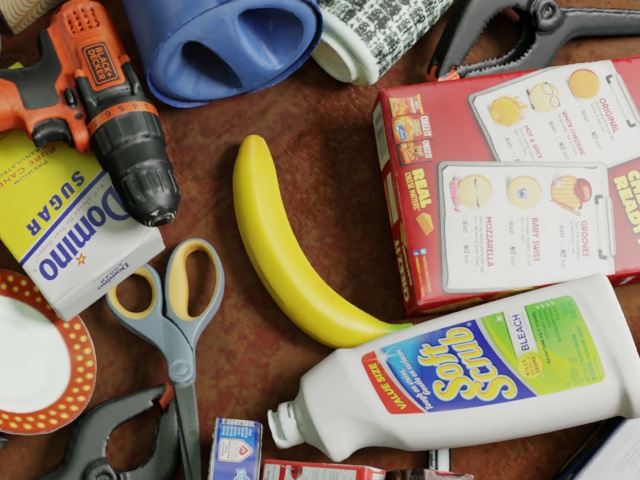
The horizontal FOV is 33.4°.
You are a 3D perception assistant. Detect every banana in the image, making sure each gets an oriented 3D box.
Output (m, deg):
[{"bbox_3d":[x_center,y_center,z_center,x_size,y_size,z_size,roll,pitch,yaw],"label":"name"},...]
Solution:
[{"bbox_3d":[-0.017,0.013,0.792,0.069,0.037,0.198,-34,81,-27],"label":"banana"}]

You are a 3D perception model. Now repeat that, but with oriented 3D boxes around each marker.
[{"bbox_3d":[0.087,0.125,0.777,0.020,0.020,0.121,3,76,-3],"label":"marker"}]

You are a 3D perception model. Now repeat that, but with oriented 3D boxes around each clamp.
[{"bbox_3d":[0.178,-0.176,0.831,0.210,0.036,0.164,-43,113,1],"label":"clamp"},{"bbox_3d":[-0.146,0.179,0.741,0.171,0.039,0.120,-45,98,-14],"label":"clamp"}]

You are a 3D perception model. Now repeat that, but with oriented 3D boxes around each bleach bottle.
[{"bbox_3d":[0.088,0.104,0.736,0.251,0.068,0.102,-17,62,6],"label":"bleach bottle"}]

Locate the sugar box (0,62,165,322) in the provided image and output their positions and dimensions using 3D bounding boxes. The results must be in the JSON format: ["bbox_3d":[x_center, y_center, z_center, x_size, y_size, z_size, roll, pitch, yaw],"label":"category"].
[{"bbox_3d":[-0.203,-0.037,0.778,0.093,0.048,0.176,-39,73,-13],"label":"sugar box"}]

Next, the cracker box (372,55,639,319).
[{"bbox_3d":[0.156,-0.039,0.795,0.213,0.072,0.164,-8,78,-6],"label":"cracker box"}]

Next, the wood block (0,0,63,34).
[{"bbox_3d":[-0.270,-0.275,0.819,0.090,0.090,0.206,-40,82,-11],"label":"wood block"}]

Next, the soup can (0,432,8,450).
[{"bbox_3d":[-0.268,0.109,0.735,0.068,0.068,0.102,-27,79,-10],"label":"soup can"}]

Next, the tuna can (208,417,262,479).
[{"bbox_3d":[-0.060,0.165,0.724,0.033,0.086,0.086,6,76,-4],"label":"tuna can"}]

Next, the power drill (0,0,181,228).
[{"bbox_3d":[-0.204,-0.067,0.734,0.187,0.057,0.184,-19,67,-15],"label":"power drill"}]

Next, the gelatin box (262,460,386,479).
[{"bbox_3d":[-0.001,0.190,0.729,0.089,0.030,0.073,-4,73,33],"label":"gelatin box"}]

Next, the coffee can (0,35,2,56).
[{"bbox_3d":[-0.296,-0.165,0.764,0.102,0.140,0.103,1,76,-3],"label":"coffee can"}]

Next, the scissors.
[{"bbox_3d":[-0.115,0.086,0.751,0.096,0.016,0.201,3,59,6],"label":"scissors"}]

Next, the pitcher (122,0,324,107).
[{"bbox_3d":[-0.099,-0.234,0.783,0.149,0.144,0.243,-34,68,27],"label":"pitcher"}]

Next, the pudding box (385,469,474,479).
[{"bbox_3d":[0.063,0.200,0.708,0.039,0.114,0.090,8,75,-12],"label":"pudding box"}]
